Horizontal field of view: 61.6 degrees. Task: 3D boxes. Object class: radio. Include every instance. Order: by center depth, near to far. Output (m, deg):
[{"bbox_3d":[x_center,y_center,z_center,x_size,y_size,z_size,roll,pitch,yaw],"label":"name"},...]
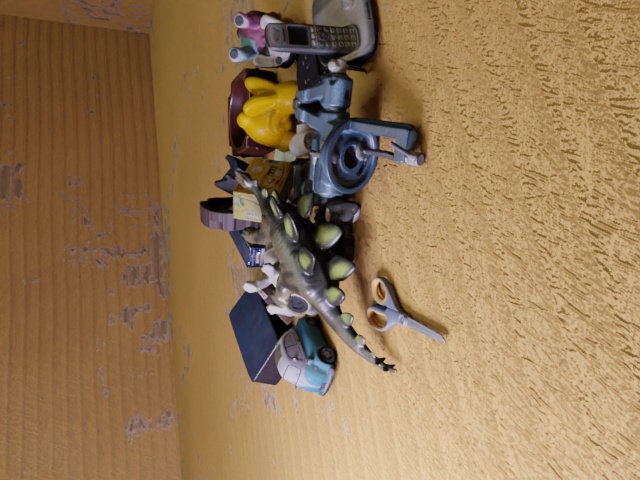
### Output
[{"bbox_3d":[-0.135,0.217,1.284,0.131,0.073,0.230,-55,40,20],"label":"radio"}]

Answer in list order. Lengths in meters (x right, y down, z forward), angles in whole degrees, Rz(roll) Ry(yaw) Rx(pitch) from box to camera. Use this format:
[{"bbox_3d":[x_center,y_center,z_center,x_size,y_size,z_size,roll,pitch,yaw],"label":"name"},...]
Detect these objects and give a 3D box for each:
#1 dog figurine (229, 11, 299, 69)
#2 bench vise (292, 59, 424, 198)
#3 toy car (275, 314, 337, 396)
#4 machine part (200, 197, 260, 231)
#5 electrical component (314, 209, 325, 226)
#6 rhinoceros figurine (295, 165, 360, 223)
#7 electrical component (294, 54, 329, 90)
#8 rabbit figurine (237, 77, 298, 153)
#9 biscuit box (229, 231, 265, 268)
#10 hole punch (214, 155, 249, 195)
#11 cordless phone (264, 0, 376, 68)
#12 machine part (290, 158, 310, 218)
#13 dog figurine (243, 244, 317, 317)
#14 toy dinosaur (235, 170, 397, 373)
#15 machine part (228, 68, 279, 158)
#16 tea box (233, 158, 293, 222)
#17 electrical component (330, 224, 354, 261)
[{"bbox_3d":[-0.112,-0.463,1.220,0.219,0.192,0.108,-64,-15,-61],"label":"dog figurine"},{"bbox_3d":[0.062,-0.165,0.832,0.241,0.129,0.223,20,101,42],"label":"bench vise"},{"bbox_3d":[-0.037,0.230,1.076,0.162,0.103,0.109,65,145,39],"label":"toy car"},{"bbox_3d":[-0.230,-0.069,1.410,0.179,0.179,0.056,-143,54,-60],"label":"machine part"},{"bbox_3d":[-0.001,-0.003,1.060,0.078,0.045,0.102,-47,44,17],"label":"electrical component"},{"bbox_3d":[0.010,-0.084,0.991,0.190,0.073,0.112,-147,61,-61],"label":"rhinoceros figurine"},{"bbox_3d":[0.002,-0.324,1.016,0.134,0.058,0.115,142,121,-61],"label":"electrical component"},{"bbox_3d":[-0.090,-0.287,1.141,0.173,0.162,0.122,-24,56,45],"label":"rabbit figurine"},{"bbox_3d":[-0.193,-0.002,1.455,0.203,0.059,0.062,-128,42,-52],"label":"biscuit box"},{"bbox_3d":[-0.192,-0.161,1.375,0.116,0.142,0.092,4,68,51],"label":"hole punch"},{"bbox_3d":[-0.006,-0.355,0.880,0.089,0.184,0.146,142,123,-66],"label":"cordless phone"},{"bbox_3d":[-0.042,-0.105,1.148,0.084,0.039,0.138,-162,71,-70],"label":"machine part"},{"bbox_3d":[-0.056,0.056,1.149,0.121,0.172,0.191,-30,22,34],"label":"dog figurine"},{"bbox_3d":[-0.024,0.045,0.945,0.471,0.105,0.198,55,150,16],"label":"toy dinosaur"},{"bbox_3d":[-0.167,-0.315,1.355,0.201,0.087,0.201,177,93,-65],"label":"machine part"},{"bbox_3d":[-0.119,-0.108,1.155,0.170,0.098,0.068,-72,-11,-55],"label":"tea box"},{"bbox_3d":[0.042,0.017,0.986,0.063,0.021,0.094,-176,87,-64],"label":"electrical component"}]
